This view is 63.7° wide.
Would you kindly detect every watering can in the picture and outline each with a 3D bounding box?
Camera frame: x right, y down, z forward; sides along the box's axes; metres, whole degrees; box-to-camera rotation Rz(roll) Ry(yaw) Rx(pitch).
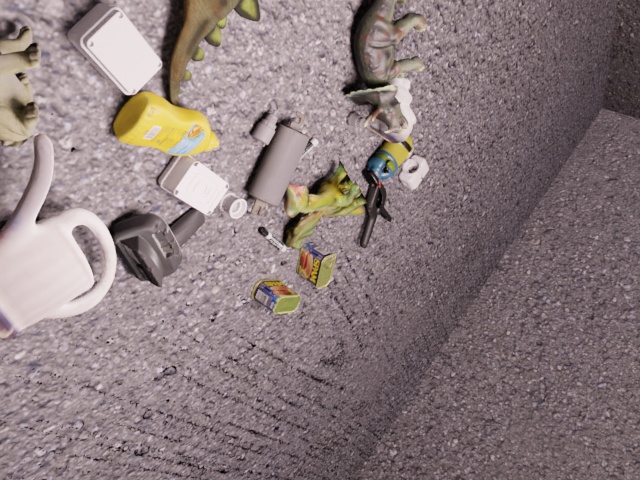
[{"bbox_3d":[-0.430,0.018,0.766,0.227,0.105,0.339,-38,147,-29],"label":"watering can"}]

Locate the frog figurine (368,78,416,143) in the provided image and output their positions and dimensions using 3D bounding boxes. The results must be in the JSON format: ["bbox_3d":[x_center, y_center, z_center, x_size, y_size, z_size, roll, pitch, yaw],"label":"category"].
[{"bbox_3d":[0.203,-0.338,1.347,0.136,0.125,0.158,22,109,-37],"label":"frog figurine"}]

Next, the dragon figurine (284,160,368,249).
[{"bbox_3d":[0.004,-0.067,1.327,0.243,0.124,0.404,-38,158,-1],"label":"dragon figurine"}]
